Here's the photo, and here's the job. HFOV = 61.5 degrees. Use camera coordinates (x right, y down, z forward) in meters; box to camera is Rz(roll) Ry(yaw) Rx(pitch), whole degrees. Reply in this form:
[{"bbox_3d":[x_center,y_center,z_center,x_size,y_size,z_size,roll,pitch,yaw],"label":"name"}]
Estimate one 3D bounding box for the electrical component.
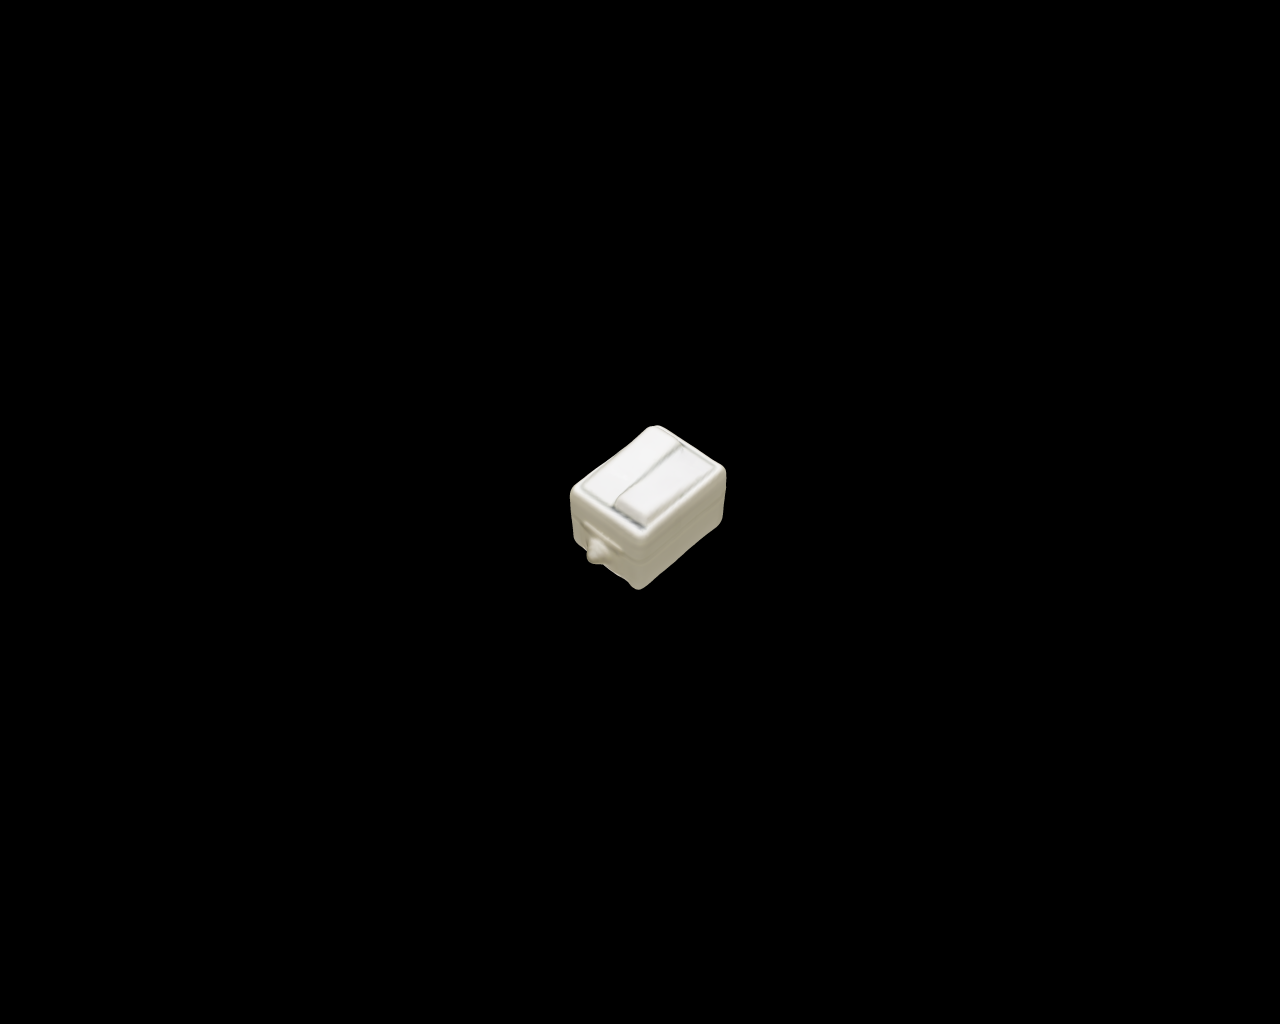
[{"bbox_3d":[0.001,-0.003,0.650,0.062,0.061,0.096,36,58,27],"label":"electrical component"}]
